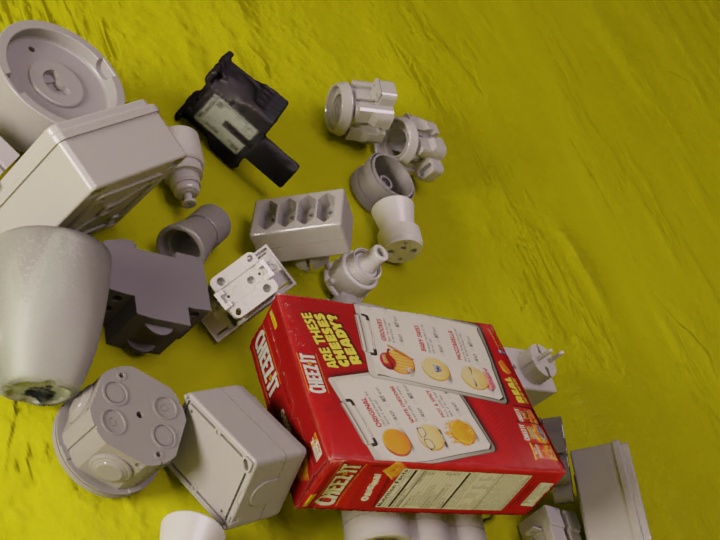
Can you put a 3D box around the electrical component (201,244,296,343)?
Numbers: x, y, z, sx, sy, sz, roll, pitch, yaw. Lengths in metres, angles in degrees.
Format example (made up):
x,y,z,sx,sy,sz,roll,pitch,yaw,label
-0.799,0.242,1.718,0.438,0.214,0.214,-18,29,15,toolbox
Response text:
x,y,z,sx,sy,sz,roll,pitch,yaw,label
-0.095,0.016,0.864,0.081,0.064,0.042,-38,86,-13,electrical component

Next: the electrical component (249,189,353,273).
x,y,z,sx,sy,sz,roll,pitch,yaw,label
-0.047,-0.025,0.965,0.047,0.083,0.075,-86,164,-44,electrical component

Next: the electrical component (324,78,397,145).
x,y,z,sx,sy,sz,roll,pitch,yaw,label
-0.002,-0.169,1.140,0.057,0.078,0.058,3,54,-23,electrical component

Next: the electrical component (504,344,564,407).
x,y,z,sx,sy,sz,roll,pitch,yaw,label
0.170,0.099,1.077,0.066,0.077,0.047,11,50,-42,electrical component

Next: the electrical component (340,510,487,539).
x,y,z,sx,sy,sz,roll,pitch,yaw,label
0.043,0.195,0.872,0.138,0.052,0.073,20,45,-36,electrical component

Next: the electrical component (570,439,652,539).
x,y,z,sx,sy,sz,roll,pitch,yaw,label
0.240,0.234,1.011,0.108,0.056,0.108,63,17,-49,electrical component

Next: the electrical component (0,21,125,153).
x,y,z,sx,sy,sz,roll,pitch,yaw,label
-0.248,-0.135,0.848,0.108,0.060,0.108,28,41,-28,electrical component

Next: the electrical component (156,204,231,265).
x,y,z,sx,sy,sz,roll,pitch,yaw,label
-0.135,-0.029,0.893,0.044,0.044,0.065,47,31,-5,electrical component

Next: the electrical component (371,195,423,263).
x,y,z,sx,sy,sz,roll,pitch,yaw,label
0.038,-0.041,1.087,0.045,0.045,0.055,18,47,-37,electrical component

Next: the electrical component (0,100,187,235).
x,y,z,sx,sy,sz,roll,pitch,yaw,label
-0.203,-0.066,0.795,0.056,0.109,0.109,55,35,1,electrical component

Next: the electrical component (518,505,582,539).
x,y,z,sx,sy,sz,roll,pitch,yaw,label
0.179,0.250,0.977,0.066,0.048,0.055,22,37,-35,electrical component

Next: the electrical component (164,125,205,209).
x,y,z,sx,sy,sz,roll,pitch,yaw,label
-0.154,-0.088,0.926,0.040,0.040,0.078,12,51,-41,electrical component

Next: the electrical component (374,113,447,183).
x,y,z,sx,sy,sz,roll,pitch,yaw,label
0.053,-0.137,1.181,0.057,0.058,0.078,7,54,-48,electrical component

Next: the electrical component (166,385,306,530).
x,y,z,sx,sy,sz,roll,pitch,yaw,label
-0.092,0.126,0.763,0.096,0.061,0.061,39,26,32,electrical component

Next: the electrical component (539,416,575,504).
x,y,z,sx,sy,sz,roll,pitch,yaw,label
0.164,0.179,0.999,0.058,0.057,0.078,50,32,-68,electrical component

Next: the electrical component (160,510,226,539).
x,y,z,sx,sy,sz,roll,pitch,yaw,label
-0.116,0.193,0.707,0.045,0.045,0.055,36,38,-20,electrical component

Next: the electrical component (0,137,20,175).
x,y,z,sx,sy,sz,roll,pitch,yaw,label
-0.286,-0.083,0.774,0.055,0.048,0.066,47,35,-18,electrical component

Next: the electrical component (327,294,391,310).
x,y,z,sx,sy,sz,roll,pitch,yaw,label
-0.009,0.047,0.952,0.077,0.043,0.079,4,28,-24,electrical component

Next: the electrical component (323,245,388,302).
x,y,z,sx,sy,sz,roll,pitch,yaw,label
0.000,0.000,0.994,0.048,0.062,0.048,28,41,-28,electrical component

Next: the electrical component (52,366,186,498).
x,y,z,sx,sy,sz,roll,pitch,yaw,label
-0.162,0.109,0.729,0.080,0.051,0.080,29,40,-28,electrical component
